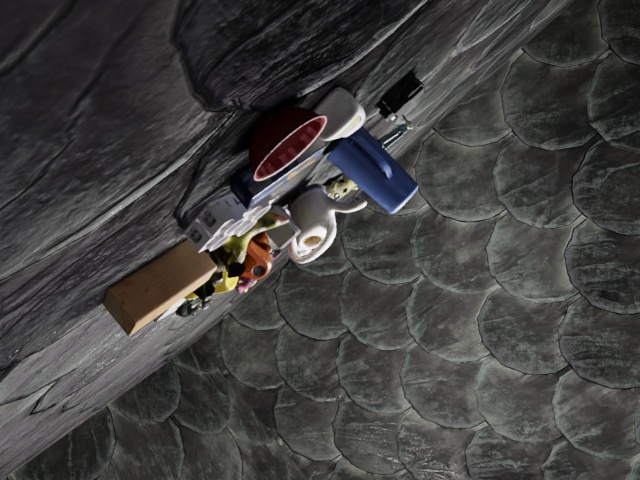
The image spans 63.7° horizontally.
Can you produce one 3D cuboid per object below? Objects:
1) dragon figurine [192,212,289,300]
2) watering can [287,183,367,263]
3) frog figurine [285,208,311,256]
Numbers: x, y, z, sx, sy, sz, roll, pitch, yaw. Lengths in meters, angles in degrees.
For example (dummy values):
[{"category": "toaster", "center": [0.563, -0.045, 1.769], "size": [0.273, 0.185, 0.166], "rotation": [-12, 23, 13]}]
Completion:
[{"category": "dragon figurine", "center": [-0.260, 0.048, 1.302], "size": [0.409, 0.122, 0.244], "rotation": [-32, -174, 5]}, {"category": "watering can", "center": [0.005, -0.078, 1.542], "size": [0.103, 0.229, 0.342], "rotation": [16, 135, -38]}, {"category": "frog figurine", "center": [-0.071, -0.032, 1.746], "size": [0.135, 0.160, 0.124], "rotation": [-43, 176, 25]}]
